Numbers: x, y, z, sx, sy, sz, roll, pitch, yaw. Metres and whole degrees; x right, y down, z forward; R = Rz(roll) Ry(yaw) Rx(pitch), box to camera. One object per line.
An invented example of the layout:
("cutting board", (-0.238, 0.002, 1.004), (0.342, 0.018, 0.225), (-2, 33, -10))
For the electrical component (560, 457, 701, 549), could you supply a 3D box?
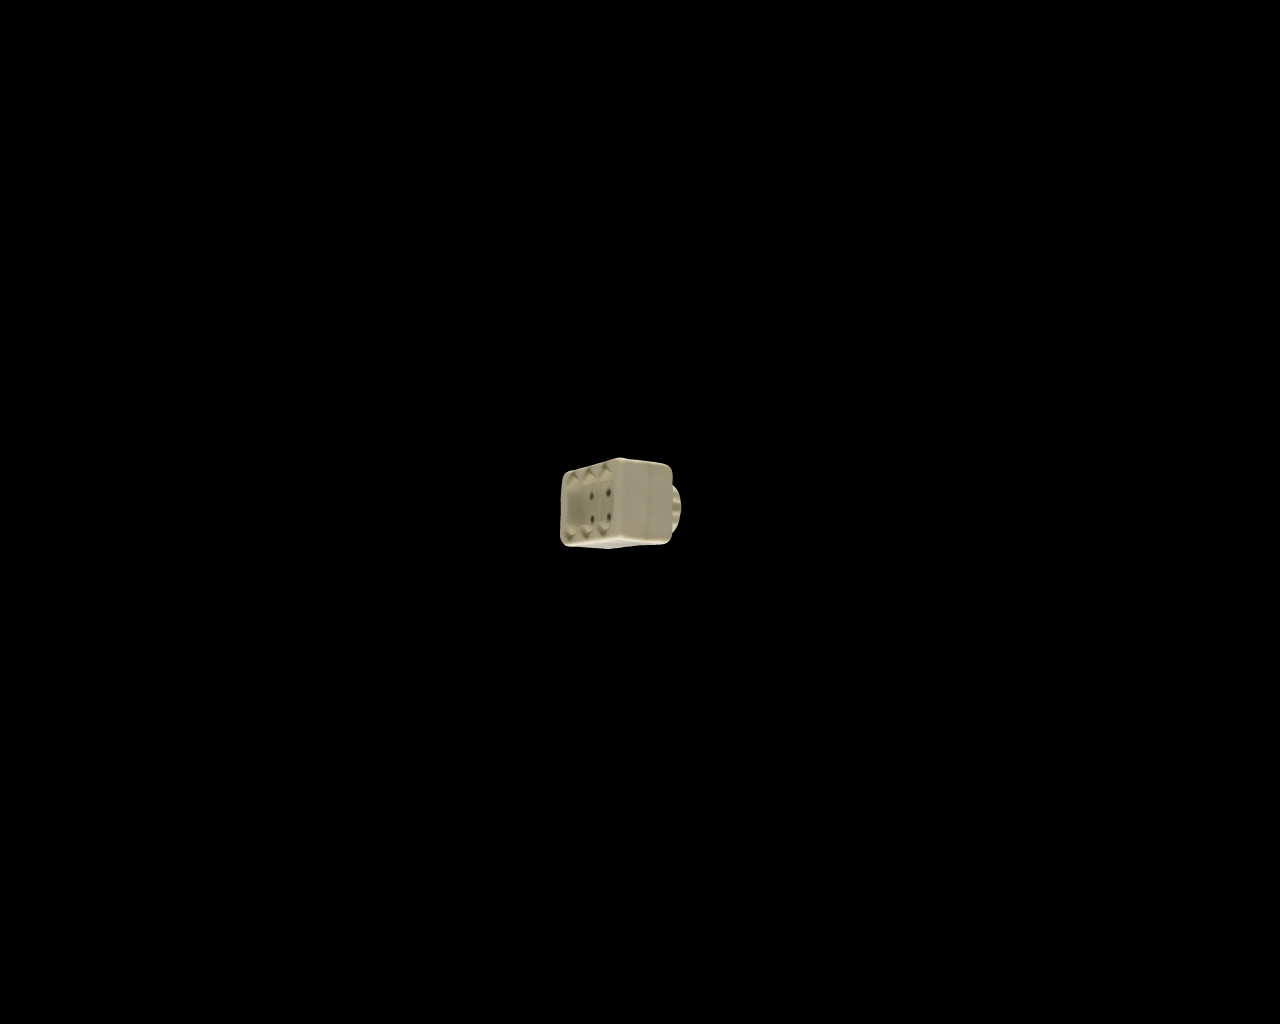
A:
("electrical component", (0.001, -0.003, 0.650), (0.077, 0.047, 0.065), (5, -8, -35))
